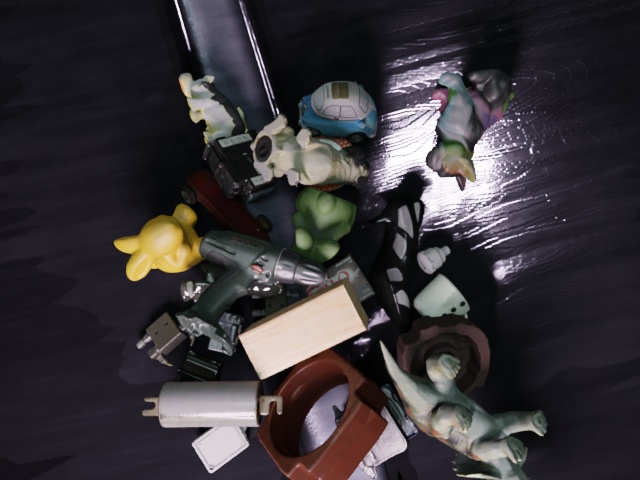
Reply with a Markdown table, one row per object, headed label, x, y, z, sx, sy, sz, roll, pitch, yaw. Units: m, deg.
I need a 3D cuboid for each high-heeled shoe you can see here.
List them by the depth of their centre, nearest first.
| label | x | y | z | sx | sy | sz | roll | pitch | yaw |
| --- | --- | --- | --- | --- | --- | --- | --- | --- | --- |
| high-heeled shoe | 0.168 | 0.040 | 1.031 | 0.145 | 0.086 | 0.248 | -17 | 87 | -20 |

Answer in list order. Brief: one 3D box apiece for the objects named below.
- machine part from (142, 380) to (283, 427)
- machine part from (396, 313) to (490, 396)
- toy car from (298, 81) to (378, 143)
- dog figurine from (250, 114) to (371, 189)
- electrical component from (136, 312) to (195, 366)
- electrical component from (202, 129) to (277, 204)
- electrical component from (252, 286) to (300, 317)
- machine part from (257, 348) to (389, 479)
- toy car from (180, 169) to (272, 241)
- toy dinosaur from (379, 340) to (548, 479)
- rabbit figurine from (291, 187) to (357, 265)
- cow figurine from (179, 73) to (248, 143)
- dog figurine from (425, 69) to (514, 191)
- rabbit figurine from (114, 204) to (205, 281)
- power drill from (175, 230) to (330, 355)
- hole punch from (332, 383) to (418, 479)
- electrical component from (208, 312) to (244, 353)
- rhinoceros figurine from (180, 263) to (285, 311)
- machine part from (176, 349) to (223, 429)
| label | x | y | z | sx | sy | sz | roll | pitch | yaw |
| --- | --- | --- | --- | --- | --- | --- | --- | --- | --- |
| machine part | -0.185 | 0.281 | 0.925 | 0.243 | 0.079 | 0.079 | -3 | 80 | 4 |
| machine part | 0.219 | 0.215 | 0.970 | 0.179 | 0.056 | 0.179 | -3 | 108 | -8 |
| toy car | 0.039 | -0.262 | 1.051 | 0.162 | 0.102 | 0.109 | 4 | 62 | -5 |
| dog figurine | -0.016 | -0.153 | 1.022 | 0.173 | 0.190 | 0.121 | 36 | 109 | 36 |
| electrical component | -0.282 | 0.184 | 1.004 | 0.078 | 0.045 | 0.102 | 35 | 76 | 34 |
| electrical component | -0.146 | -0.137 | 1.034 | 0.115 | 0.058 | 0.134 | -22 | 74 | -34 |
| electrical component | -0.084 | 0.120 | 1.029 | 0.094 | 0.021 | 0.063 | -3 | 80 | -3 |
| machine part | 0.004 | 0.299 | 0.908 | 0.201 | 0.201 | 0.087 | -49 | 120 | -10 |
| toy car | -0.180 | -0.056 | 1.044 | 0.202 | 0.053 | 0.089 | 45 | 61 | 5 |
| toy dinosaur | 0.224 | 0.300 | 0.902 | 0.405 | 0.192 | 0.131 | 39 | 50 | -3 |
| rabbit figurine | -0.002 | -0.003 | 1.003 | 0.121 | 0.159 | 0.170 | 20 | 95 | -8 |
| cow figurine | -0.214 | -0.269 | 1.075 | 0.098 | 0.068 | 0.167 | -26 | 84 | -12 |
| dog figurine | 0.298 | -0.212 | 1.062 | 0.192 | 0.108 | 0.219 | -6 | 84 | -5 |
| rabbit figurine | -0.285 | -0.002 | 0.972 | 0.162 | 0.173 | 0.122 | -21 | 85 | -10 |
| power drill | -0.125 | 0.085 | 0.905 | 0.232 | 0.086 | 0.207 | 24 | 66 | 13 |
| hole punch | 0.103 | 0.334 | 0.970 | 0.116 | 0.092 | 0.142 | -38 | 78 | 23 |
| electrical component | -0.170 | 0.168 | 0.970 | 0.048 | 0.119 | 0.074 | 12 | 82 | 0 |
| rhinoceros figurine | -0.161 | 0.078 | 0.995 | 0.190 | 0.073 | 0.112 | -4 | 63 | -3 |
| machine part | -0.237 | 0.280 | 0.989 | 0.084 | 0.039 | 0.139 | 24 | 78 | -2 |
